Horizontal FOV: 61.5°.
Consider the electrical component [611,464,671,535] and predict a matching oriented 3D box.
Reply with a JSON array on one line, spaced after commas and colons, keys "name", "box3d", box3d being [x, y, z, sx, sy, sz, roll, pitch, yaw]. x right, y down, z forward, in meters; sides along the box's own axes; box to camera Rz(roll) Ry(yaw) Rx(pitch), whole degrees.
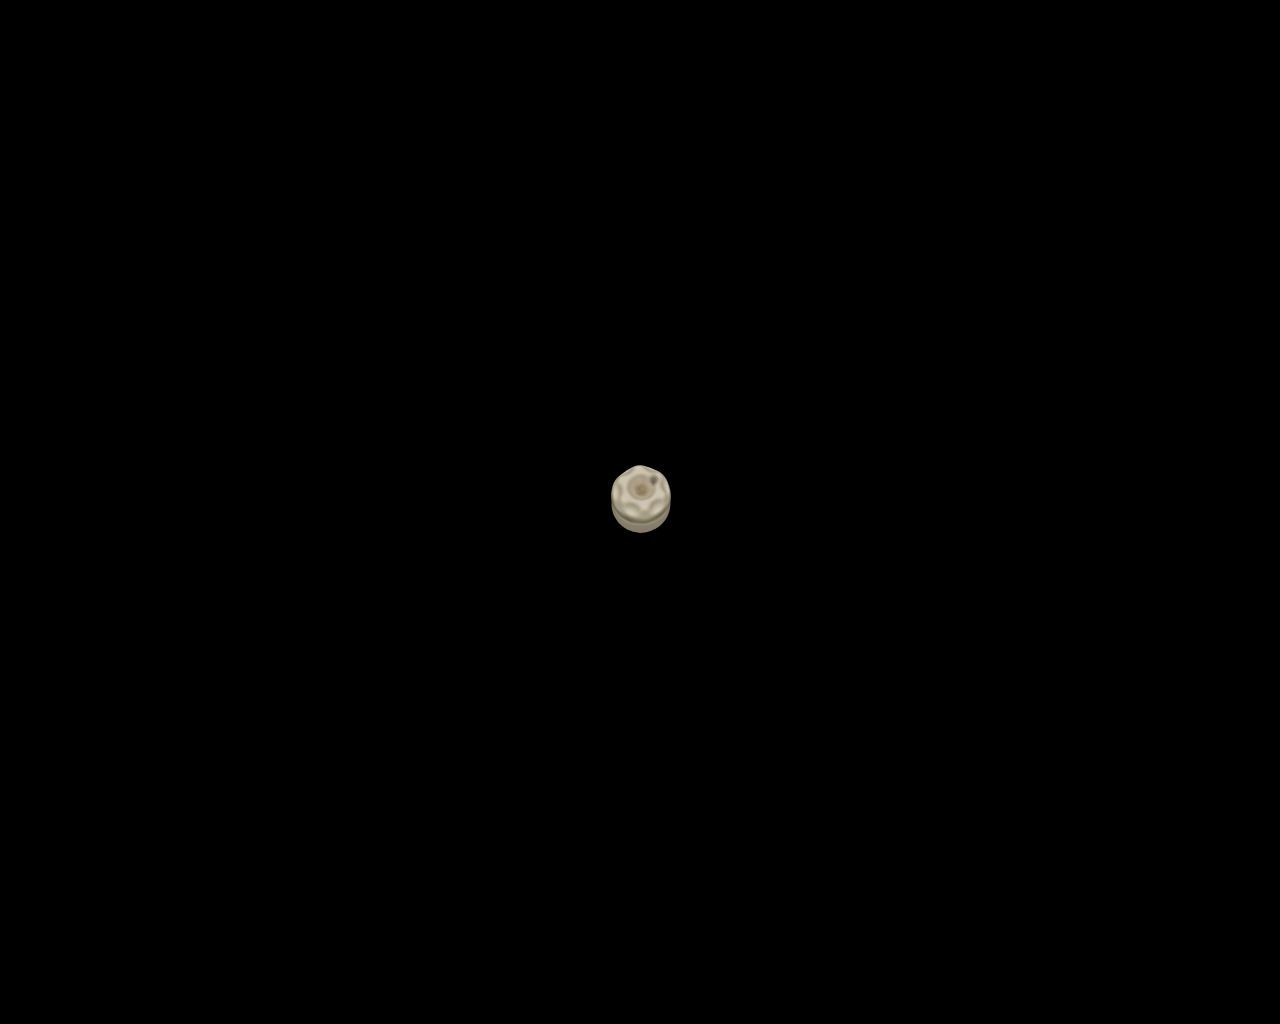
[{"name": "electrical component", "box3d": [0.001, -0.003, 0.650, 0.035, 0.035, 0.061, 0, -24, 0]}]
